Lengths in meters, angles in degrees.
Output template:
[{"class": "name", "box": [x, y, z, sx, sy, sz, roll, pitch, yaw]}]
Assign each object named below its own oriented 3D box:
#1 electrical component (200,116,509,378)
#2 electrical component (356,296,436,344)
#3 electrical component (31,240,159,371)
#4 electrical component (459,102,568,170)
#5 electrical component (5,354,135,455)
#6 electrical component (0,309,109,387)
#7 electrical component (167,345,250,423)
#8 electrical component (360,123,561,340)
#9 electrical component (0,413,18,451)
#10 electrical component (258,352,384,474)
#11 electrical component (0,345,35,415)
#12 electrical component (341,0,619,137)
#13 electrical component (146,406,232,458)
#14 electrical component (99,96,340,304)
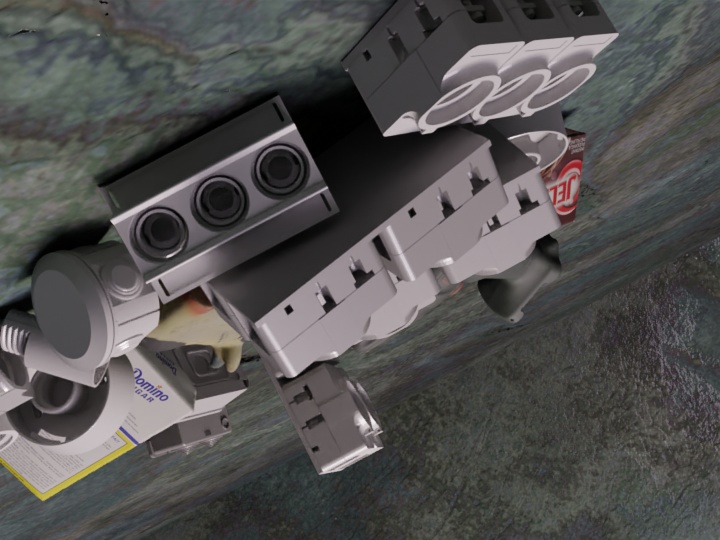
[{"class": "electrical component", "box": [-0.007, -0.023, 0.701, 0.186, 0.105, 0.060, -38, 128, -14]}, {"class": "electrical component", "box": [0.000, 0.000, 0.927, 0.089, 0.061, 0.150, -29, 148, 4]}, {"class": "electrical component", "box": [-0.176, 0.022, 0.709, 0.051, 0.080, 0.080, -23, 168, -46]}, {"class": "electrical component", "box": [0.122, -0.113, 0.887, 0.099, 0.064, 0.099, -14, 160, -5]}, {"class": "electrical component", "box": [-0.233, 0.098, 0.862, 0.099, 0.099, 0.064, -28, 161, 2]}, {"class": "electrical component", "box": [-0.221, 0.051, 0.767, 0.081, 0.043, 0.043, 17, 163, 0]}, {"class": "electrical component", "box": [-0.173, 0.104, 1.054, 0.057, 0.078, 0.113, -37, 165, 25]}, {"class": "electrical component", "box": [0.041, -0.024, 0.792, 0.186, 0.060, 0.105, -28, -152, 0]}, {"class": "electrical component", "box": [-0.335, 0.139, 0.884, 0.108, 0.060, 0.108, -26, 168, -6]}, {"class": "electrical component", "box": [-0.045, 0.101, 1.058, 0.060, 0.186, 0.105, -29, 168, 5]}, {"class": "electrical component", "box": [-0.278, 0.077, 0.776, 0.056, 0.050, 0.089, -28, 168, 2]}, {"class": "electrical component", "box": [0.078, -0.133, 0.661, 0.150, 0.061, 0.089, -16, 163, -44]}, {"class": "electrical component", "box": [-0.187, 0.143, 1.137, 0.048, 0.099, 0.100, -20, 173, 29]}, {"class": "electrical component", "box": [-0.085, -0.044, 0.662, 0.121, 0.078, 0.063, -28, -170, 0]}]
